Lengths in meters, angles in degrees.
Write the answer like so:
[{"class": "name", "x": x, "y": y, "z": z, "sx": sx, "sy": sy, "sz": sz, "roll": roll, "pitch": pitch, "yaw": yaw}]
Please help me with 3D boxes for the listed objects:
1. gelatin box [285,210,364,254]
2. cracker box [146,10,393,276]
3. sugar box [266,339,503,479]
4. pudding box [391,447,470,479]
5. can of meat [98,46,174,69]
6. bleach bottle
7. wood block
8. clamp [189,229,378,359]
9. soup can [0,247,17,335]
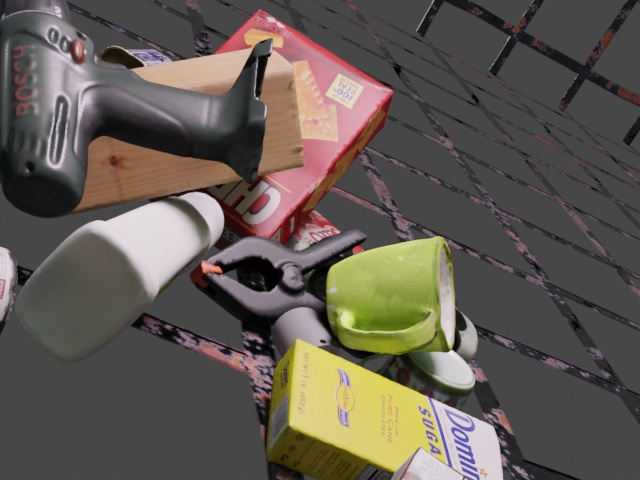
[{"class": "gelatin box", "x": -0.007, "y": 0.001, "z": 1.085, "sx": 0.073, "sy": 0.030, "sz": 0.089, "roll": 40, "pitch": 22, "yaw": 25}, {"class": "cracker box", "x": -0.058, "y": -0.099, "z": 1.009, "sx": 0.164, "sy": 0.072, "sz": 0.213, "roll": 34, "pitch": 64, "yaw": 11}, {"class": "sugar box", "x": 0.049, "y": 0.146, "z": 0.770, "sx": 0.176, "sy": 0.048, "sz": 0.093, "roll": 23, "pitch": 34, "yaw": -14}, {"class": "pudding box", "x": 0.073, "y": 0.196, "z": 0.667, "sx": 0.090, "sy": 0.039, "sz": 0.113, "roll": 33, "pitch": 42, "yaw": 5}, {"class": "can of meat", "x": -0.192, "y": -0.141, "z": 1.060, "sx": 0.057, "sy": 0.102, "sz": 0.083, "roll": 32, "pitch": 17, "yaw": 8}, {"class": "bleach bottle", "x": -0.124, "y": 0.007, "z": 0.792, "sx": 0.068, "sy": 0.103, "sz": 0.250, "roll": 49, "pitch": 20, "yaw": -2}, {"class": "wood block", "x": -0.126, "y": -0.094, "z": 0.889, "sx": 0.206, "sy": 0.091, "sz": 0.090, "roll": -12, "pitch": 24, "yaw": -13}, {"class": "clamp", "x": -0.023, "y": 0.047, "z": 0.904, "sx": 0.171, "sy": 0.039, "sz": 0.120, "roll": -2, "pitch": 60, "yaw": -27}, {"class": "soup can", "x": -0.241, "y": 0.024, "z": 0.632, "sx": 0.102, "sy": 0.069, "sz": 0.068, "roll": 18, "pitch": 23, "yaw": -34}]
